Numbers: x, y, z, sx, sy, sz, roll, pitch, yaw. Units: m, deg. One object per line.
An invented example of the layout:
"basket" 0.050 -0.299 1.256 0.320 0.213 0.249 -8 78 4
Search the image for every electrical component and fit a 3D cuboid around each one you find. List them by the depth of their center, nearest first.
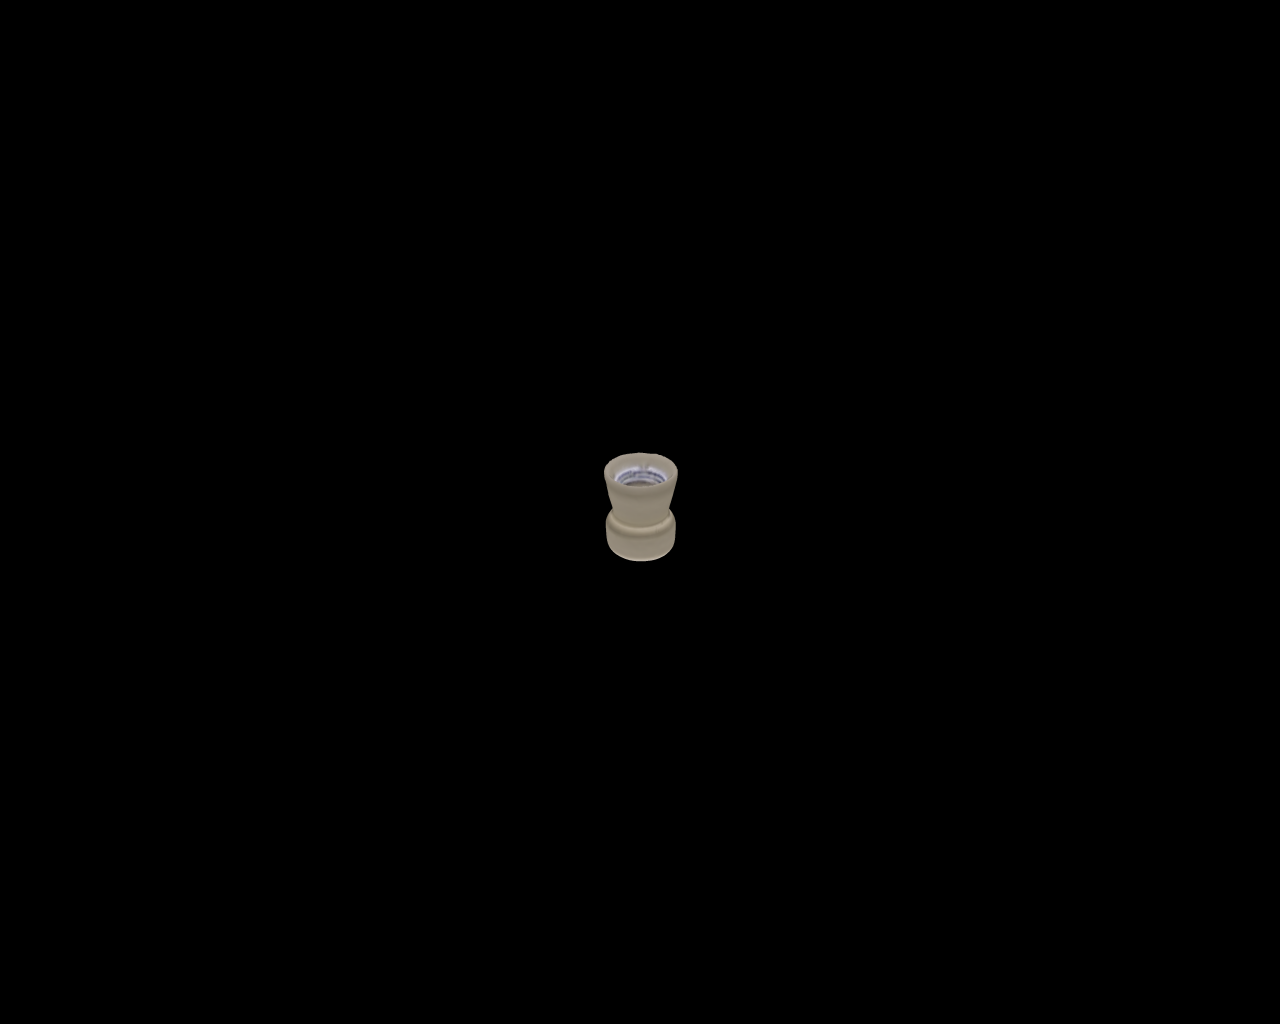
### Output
"electrical component" 0.001 -0.003 0.650 0.045 0.055 0.045 0 32 0
